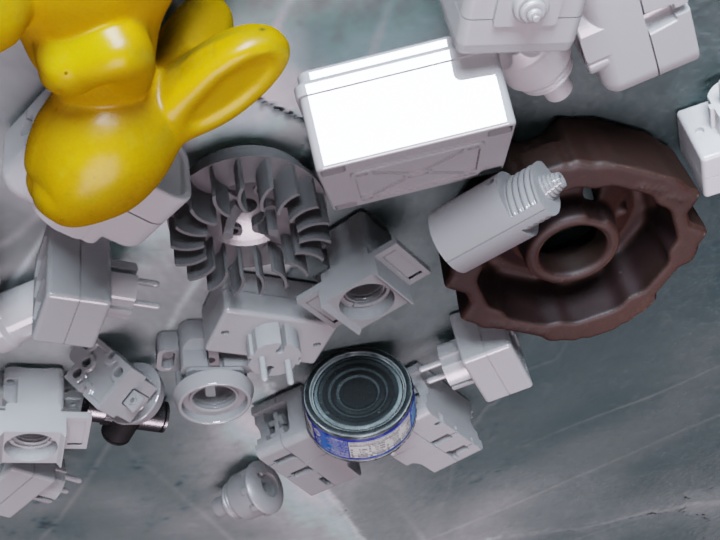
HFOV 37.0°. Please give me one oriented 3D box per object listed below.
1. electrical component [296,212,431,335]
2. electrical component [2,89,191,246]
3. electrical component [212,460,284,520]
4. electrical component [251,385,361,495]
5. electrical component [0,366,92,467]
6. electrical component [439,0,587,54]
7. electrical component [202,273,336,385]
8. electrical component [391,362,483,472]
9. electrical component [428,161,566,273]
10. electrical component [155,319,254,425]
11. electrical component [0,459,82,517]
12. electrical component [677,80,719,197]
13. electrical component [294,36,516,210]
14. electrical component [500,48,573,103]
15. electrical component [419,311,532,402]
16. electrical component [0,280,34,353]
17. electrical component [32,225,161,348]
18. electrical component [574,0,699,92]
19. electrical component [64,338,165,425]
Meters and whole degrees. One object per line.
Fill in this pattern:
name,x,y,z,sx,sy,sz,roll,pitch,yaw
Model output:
electrical component,0.000,0.000,0.715,0.081,0.063,0.042,-30,138,21
electrical component,-0.153,-0.057,0.617,0.059,0.053,0.095,-38,134,27
electrical component,-0.101,0.197,0.937,0.062,0.048,0.048,-28,138,28
electrical component,-0.040,0.138,0.878,0.056,0.050,0.089,-26,138,16
electrical component,-0.237,0.105,0.778,0.081,0.063,0.042,4,137,-19
electrical component,0.074,-0.146,0.536,0.062,0.096,0.061,-4,140,-10
electrical component,-0.061,0.048,0.746,0.083,0.075,0.047,9,136,-24
electrical component,0.051,0.124,0.884,0.056,0.050,0.089,-30,137,21
electrical component,0.086,-0.035,0.638,0.081,0.043,0.043,-30,138,30
electrical component,-0.107,0.075,0.781,0.078,0.057,0.058,1,138,-15
electrical component,-0.259,0.162,0.852,0.077,0.047,0.066,28,126,-38
electrical component,0.239,-0.095,0.676,0.066,0.047,0.076,-18,140,7
electrical component,0.026,-0.080,0.600,0.109,0.056,0.108,-13,171,2
electrical component,0.101,-0.120,0.616,0.043,0.043,0.062,-30,138,20
electrical component,0.084,0.069,0.830,0.077,0.047,0.065,-22,139,11
electrical component,-0.224,0.028,0.712,0.046,0.040,0.040,-23,139,3
electrical component,-0.165,0.011,0.684,0.077,0.065,0.047,10,136,-24
electrical component,0.142,-0.147,0.586,0.059,0.053,0.095,-22,139,12
electrical component,-0.174,0.084,0.778,0.048,0.066,0.055,-52,145,-7
